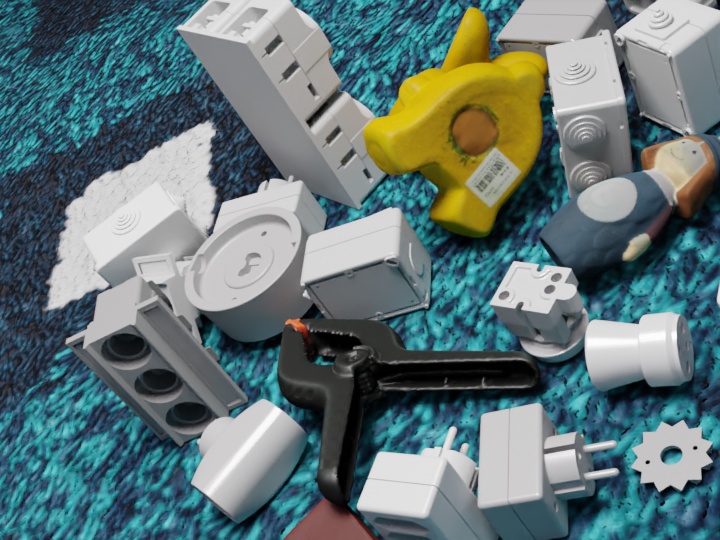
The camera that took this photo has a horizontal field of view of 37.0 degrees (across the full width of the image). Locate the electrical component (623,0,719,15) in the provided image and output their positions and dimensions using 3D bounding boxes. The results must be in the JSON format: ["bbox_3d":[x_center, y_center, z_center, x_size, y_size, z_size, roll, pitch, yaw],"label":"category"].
[{"bbox_3d":[0.258,-0.227,0.867,0.057,0.058,0.078,-43,39,-5],"label":"electrical component"}]

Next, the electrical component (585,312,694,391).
[{"bbox_3d":[0.171,0.050,0.656,0.055,0.045,0.045,-8,46,29],"label":"electrical component"}]

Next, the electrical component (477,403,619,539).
[{"bbox_3d":[0.113,0.116,0.628,0.077,0.047,0.065,-15,43,24],"label":"electrical component"}]

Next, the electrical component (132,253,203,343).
[{"bbox_3d":[-0.154,0.021,0.903,0.042,0.081,0.064,-6,18,32],"label":"electrical component"}]

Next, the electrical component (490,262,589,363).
[{"bbox_3d":[0.122,0.028,0.706,0.066,0.055,0.048,8,56,41],"label":"electrical component"}]

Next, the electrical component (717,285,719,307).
[{"bbox_3d":[0.267,-0.001,0.635,0.100,0.048,0.099,-4,48,34],"label":"electrical component"}]

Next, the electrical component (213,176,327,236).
[{"bbox_3d":[-0.074,-0.054,0.940,0.083,0.047,0.075,-13,44,26],"label":"electrical component"}]

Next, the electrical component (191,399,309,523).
[{"bbox_3d":[-0.088,0.129,0.767,0.079,0.043,0.077,22,65,47],"label":"electrical component"}]

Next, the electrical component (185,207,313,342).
[{"bbox_3d":[-0.080,0.009,0.870,0.108,0.060,0.108,-20,41,19],"label":"electrical component"}]

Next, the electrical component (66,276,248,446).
[{"bbox_3d":[-0.151,0.068,0.813,0.079,0.121,0.063,-25,37,13],"label":"electrical component"}]

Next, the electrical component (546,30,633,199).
[{"bbox_3d":[0.167,-0.111,0.783,0.048,0.099,0.099,-9,44,12],"label":"electrical component"}]

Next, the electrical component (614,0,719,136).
[{"bbox_3d":[0.233,-0.154,0.778,0.061,0.096,0.062,-37,38,-8],"label":"electrical component"}]

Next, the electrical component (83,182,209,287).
[{"bbox_3d":[-0.182,-0.018,0.943,0.100,0.099,0.048,-38,51,-2],"label":"electrical component"}]

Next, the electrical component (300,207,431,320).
[{"bbox_3d":[0.000,0.000,0.819,0.096,0.061,0.061,-17,42,22],"label":"electrical component"}]

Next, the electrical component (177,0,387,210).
[{"bbox_3d":[-0.057,-0.146,0.911,0.060,0.186,0.105,-49,40,-16],"label":"electrical component"}]

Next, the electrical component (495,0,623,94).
[{"bbox_3d":[0.173,-0.184,0.881,0.096,0.061,0.061,15,60,44],"label":"electrical component"}]

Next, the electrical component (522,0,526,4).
[{"bbox_3d":[0.176,-0.231,0.941,0.062,0.043,0.043,-31,39,4],"label":"electrical component"}]

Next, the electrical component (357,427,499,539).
[{"bbox_3d":[0.048,0.130,0.634,0.047,0.083,0.075,-2,49,35],"label":"electrical component"}]
